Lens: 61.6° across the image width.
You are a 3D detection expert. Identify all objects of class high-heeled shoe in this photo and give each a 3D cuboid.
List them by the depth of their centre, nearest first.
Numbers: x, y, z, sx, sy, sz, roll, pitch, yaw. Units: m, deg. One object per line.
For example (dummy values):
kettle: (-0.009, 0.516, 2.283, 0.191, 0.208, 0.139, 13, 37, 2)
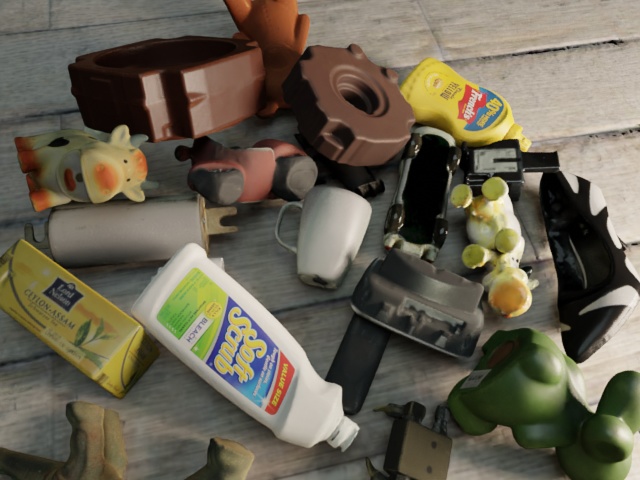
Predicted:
high-heeled shoe: (0.293, 0.015, 0.629, 0.145, 0.086, 0.249, 43, 50, 0)

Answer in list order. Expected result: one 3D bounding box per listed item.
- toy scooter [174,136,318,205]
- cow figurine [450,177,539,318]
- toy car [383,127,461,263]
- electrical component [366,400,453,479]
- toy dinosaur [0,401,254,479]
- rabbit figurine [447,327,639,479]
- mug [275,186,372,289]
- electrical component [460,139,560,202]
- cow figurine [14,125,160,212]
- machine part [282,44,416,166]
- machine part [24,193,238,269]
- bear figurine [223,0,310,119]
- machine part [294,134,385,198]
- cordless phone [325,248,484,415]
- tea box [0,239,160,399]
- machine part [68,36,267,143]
toy scooter: (-0.101, -0.091, 0.662, 0.135, 0.075, 0.184, 28, 27, 36)
cow figurine: (0.212, 0.016, 0.639, 0.068, 0.098, 0.167, -17, 65, 25)
toy car: (0.131, -0.061, 0.688, 0.073, 0.056, 0.202, 18, 63, -1)
electrical component: (0.090, 0.212, 0.547, 0.078, 0.045, 0.102, 24, 62, -23)
toy dinosaur: (-0.122, 0.272, 0.471, 0.472, 0.105, 0.198, 11, 69, 13)
rabbit figurine: (0.246, 0.168, 0.532, 0.170, 0.159, 0.121, 44, 57, 2)
mug: (-0.001, -0.002, 0.636, 0.110, 0.080, 0.107, 13, 69, 2)
electrical component: (0.244, -0.092, 0.702, 0.119, 0.047, 0.075, -3, 62, 9)
cow figurine: (-0.263, -0.081, 0.601, 0.127, 0.085, 0.195, -21, 25, -26)
machine part: (0.040, -0.175, 0.692, 0.179, 0.056, 0.179, 16, 53, -23)
machine part: (-0.218, -0.010, 0.628, 0.243, 0.079, 0.079, -6, 62, -7)
bear figurine: (-0.067, -0.278, 0.756, 0.120, 0.131, 0.196, -14, 57, 3)
machine part: (0.030, -0.108, 0.719, 0.084, 0.039, 0.139, -29, 65, -26)
cordless phone: (0.090, 0.116, 0.588, 0.147, 0.088, 0.184, 24, 74, 8)
tea box: (-0.261, 0.084, 0.563, 0.170, 0.098, 0.068, 31, 65, 11)
machine part: (-0.184, -0.193, 0.672, 0.201, 0.087, 0.201, 16, 37, 30)
